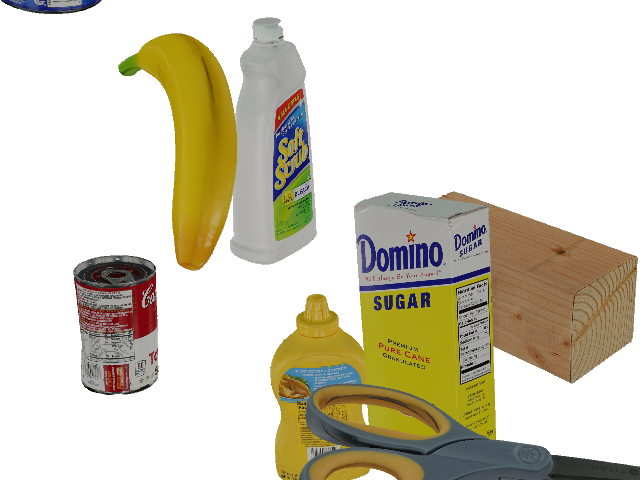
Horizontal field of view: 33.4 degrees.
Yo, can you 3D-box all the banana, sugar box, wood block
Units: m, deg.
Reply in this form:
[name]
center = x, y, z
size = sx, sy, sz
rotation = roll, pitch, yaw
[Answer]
[banana]
center = -0.079, -0.070, 0.647
size = 0.037, 0.070, 0.198
rotation = 14, 36, -33
[sugar box]
center = 0.071, 0.060, 0.723
size = 0.048, 0.176, 0.094
rotation = -18, 18, -37
[wood block]
center = 0.170, 0.035, 0.966
size = 0.090, 0.090, 0.206
rotation = -25, 34, -34

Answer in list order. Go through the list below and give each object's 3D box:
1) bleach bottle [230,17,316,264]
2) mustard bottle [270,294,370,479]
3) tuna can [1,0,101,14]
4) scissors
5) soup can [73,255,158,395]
[bleach bottle]
center = -0.055, -0.107, 1.133
size = 0.068, 0.251, 0.102
rotation = 17, 32, 35
[mustard bottle]
center = 0.000, 0.143, 1.042
size = 0.096, 0.192, 0.058
rotation = -3, 21, -1
[tuna can]
center = -0.202, -0.201, 0.794
size = 0.086, 0.034, 0.086
rotation = 6, 36, -4
[scissors]
center = 0.078, 0.108, 0.467
size = 0.202, 0.016, 0.096
rotation = 14, 32, 23
[soup can]
center = -0.172, 0.072, 0.905
size = 0.068, 0.102, 0.068
rotation = 1, 19, -1
